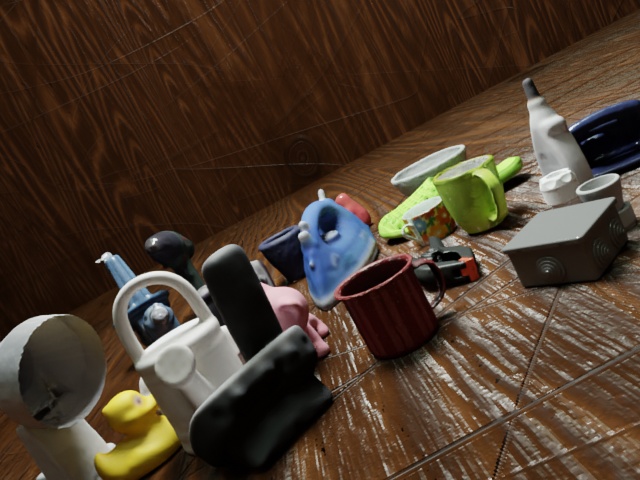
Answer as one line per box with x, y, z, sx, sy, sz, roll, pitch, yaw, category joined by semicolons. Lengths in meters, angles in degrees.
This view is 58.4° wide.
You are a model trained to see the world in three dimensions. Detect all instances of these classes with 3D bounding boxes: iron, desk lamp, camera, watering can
0.009;0.003;0.949;0.118;0.141;0.258;-24;11;18;iron
-0.322;0.199;0.649;0.202;0.214;0.118;-23;12;25;desk lamp
-0.157;0.095;1.047;0.143;0.101;0.136;-29;10;-4;camera
-0.145;0.123;0.616;0.101;0.194;0.172;-34;12;-31;watering can

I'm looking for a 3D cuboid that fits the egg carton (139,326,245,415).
-0.167;0.174;0.773;0.151;0.069;0.107;-35;13;-35;egg carton

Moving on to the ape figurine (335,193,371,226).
0.064;-0.060;1.253;0.076;0.092;0.078;-19;14;41;ape figurine

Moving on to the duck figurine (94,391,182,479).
-0.212;0.215;0.646;0.105;0.086;0.077;-33;12;-27;duck figurine

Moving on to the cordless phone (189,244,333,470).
-0.085;0.109;0.552;0.094;0.185;0.148;-17;15;46;cordless phone

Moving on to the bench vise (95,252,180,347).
-0.326;0.111;1.076;0.206;0.220;0.122;-18;14;43;bench vise

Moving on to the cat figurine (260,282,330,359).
-0.041;0.094;0.703;0.067;0.118;0.127;-28;10;1;cat figurine

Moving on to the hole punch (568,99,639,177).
0.397;-0.144;0.800;0.108;0.091;0.101;-24;11;23;hole punch

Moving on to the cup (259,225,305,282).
-0.048;0.026;1.120;0.117;0.095;0.091;-27;11;8;cup

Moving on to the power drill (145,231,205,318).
-0.268;0.072;1.149;0.075;0.208;0.229;-29;10;-3;power drill

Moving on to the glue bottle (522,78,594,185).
0.305;-0.132;0.752;0.037;0.173;0.078;-29;11;-3;glue bottle

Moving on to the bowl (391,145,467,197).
0.238;-0.129;1.190;0.167;0.075;0.167;-27;10;6;bowl
